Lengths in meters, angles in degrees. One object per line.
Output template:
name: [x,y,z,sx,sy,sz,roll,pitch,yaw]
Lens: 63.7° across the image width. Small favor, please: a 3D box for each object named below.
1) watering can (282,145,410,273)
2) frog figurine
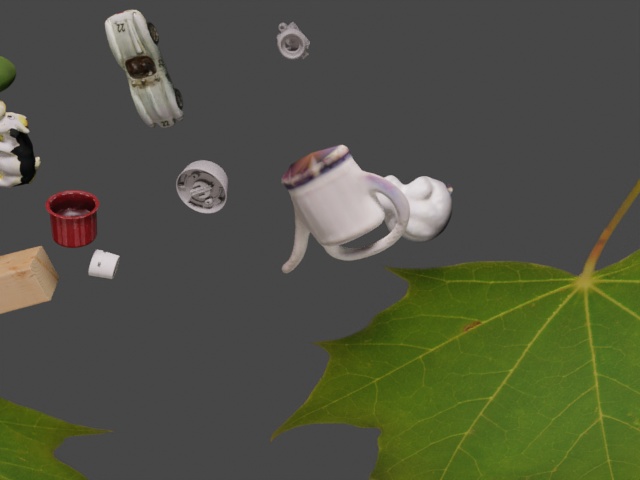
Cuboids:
watering can: [0.003,-0.049,0.982,0.344,0.106,0.222,-21,106,38]
frog figurine: [0.165,-0.068,0.977,0.159,0.126,0.135,18,140,-23]
